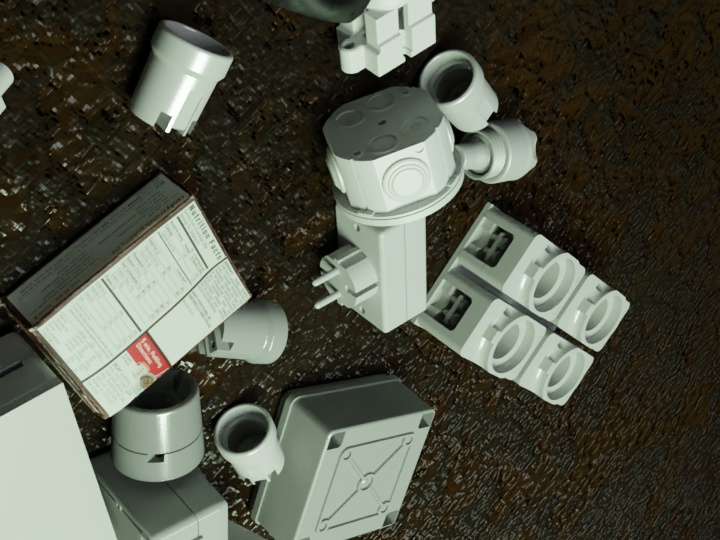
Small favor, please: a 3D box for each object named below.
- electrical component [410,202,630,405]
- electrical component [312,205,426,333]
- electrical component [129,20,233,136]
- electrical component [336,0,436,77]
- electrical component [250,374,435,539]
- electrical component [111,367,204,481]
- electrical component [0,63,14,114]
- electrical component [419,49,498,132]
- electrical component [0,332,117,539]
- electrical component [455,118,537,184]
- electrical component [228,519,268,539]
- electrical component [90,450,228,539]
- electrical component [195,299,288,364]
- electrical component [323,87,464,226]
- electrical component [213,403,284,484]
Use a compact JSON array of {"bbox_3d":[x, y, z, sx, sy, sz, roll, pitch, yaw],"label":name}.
[{"bbox_3d":[0.136,0.035,0.849,0.186,0.060,0.105,28,96,-51],"label":"electrical component"},{"bbox_3d":[0.000,0.000,0.695,0.076,0.047,0.083,-29,135,-28],"label":"electrical component"},{"bbox_3d":[-0.091,-0.096,0.540,0.040,0.040,0.046,8,118,-48],"label":"electrical component"},{"bbox_3d":[0.014,-0.148,0.603,0.066,0.048,0.055,-35,145,-22],"label":"electrical component"},{"bbox_3d":[-0.013,0.138,0.776,0.109,0.056,0.108,-5,121,-44],"label":"electrical component"},{"bbox_3d":[-0.120,0.089,0.635,0.055,0.055,0.047,-19,126,-36],"label":"electrical component"},{"bbox_3d":[-0.185,-0.066,0.442,0.048,0.066,0.055,78,25,-43],"label":"electrical component"},{"bbox_3d":[0.064,-0.113,0.686,0.040,0.040,0.046,-55,148,1],"label":"electrical component"},{"bbox_3d":[-0.194,0.118,0.573,0.089,0.062,0.150,-30,136,-27],"label":"electrical component"},{"bbox_3d":[0.087,-0.080,0.729,0.062,0.043,0.043,-13,126,-38],"label":"electrical component"},{"bbox_3d":[-0.124,0.221,0.664,0.150,0.089,0.061,-40,145,-49],"label":"electrical component"},{"bbox_3d":[-0.116,0.151,0.649,0.061,0.096,0.061,-22,132,-34],"label":"electrical component"},{"bbox_3d":[-0.074,0.036,0.655,0.046,0.040,0.040,7,112,-42],"label":"electrical component"},{"bbox_3d":[0.019,-0.068,0.640,0.080,0.080,0.051,-37,133,-21],"label":"electrical component"},{"bbox_3d":[-0.072,0.117,0.715,0.040,0.040,0.046,-39,144,-18],"label":"electrical component"}]
